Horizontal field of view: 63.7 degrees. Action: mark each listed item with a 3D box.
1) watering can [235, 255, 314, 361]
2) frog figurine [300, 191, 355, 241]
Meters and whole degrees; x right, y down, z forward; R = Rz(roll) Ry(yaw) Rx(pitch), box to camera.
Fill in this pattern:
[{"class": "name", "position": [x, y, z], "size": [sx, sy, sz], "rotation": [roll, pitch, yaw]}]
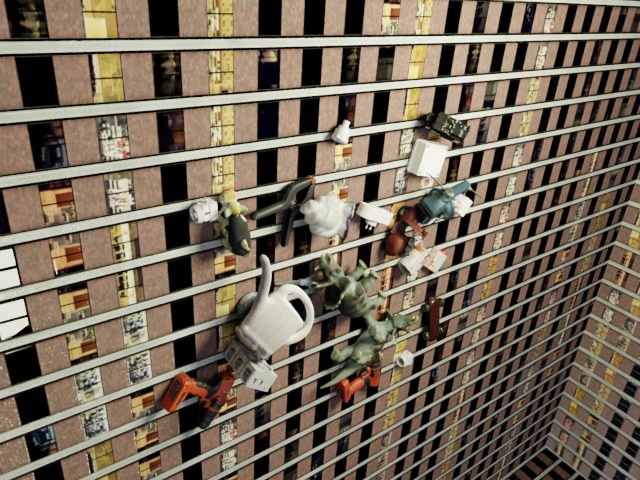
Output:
[{"class": "watering can", "position": [-0.143, 0.201, 1.427], "size": [0.105, 0.226, 0.341], "rotation": [35, -16, 46]}, {"class": "frog figurine", "position": [0.004, -0.073, 1.453], "size": [0.159, 0.135, 0.125], "rotation": [11, 31, -29]}]
